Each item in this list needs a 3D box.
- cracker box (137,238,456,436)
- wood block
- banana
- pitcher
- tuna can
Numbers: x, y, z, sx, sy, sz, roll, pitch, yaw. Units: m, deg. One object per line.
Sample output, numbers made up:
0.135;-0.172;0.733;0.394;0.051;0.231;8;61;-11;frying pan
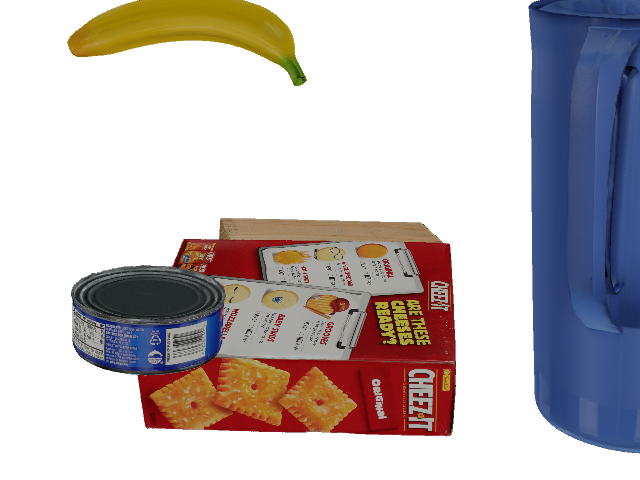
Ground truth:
-0.011;0.067;0.781;0.214;0.072;0.164;1;29;5;cracker box
0.007;0.033;1.039;0.206;0.091;0.090;1;15;-12;wood block
-0.106;-0.173;0.882;0.198;0.069;0.037;6;-34;1;banana
0.171;-0.010;0.574;0.149;0.243;0.145;-5;18;-14;pitcher
-0.097;0.044;0.602;0.086;0.034;0.086;4;18;-1;tuna can
